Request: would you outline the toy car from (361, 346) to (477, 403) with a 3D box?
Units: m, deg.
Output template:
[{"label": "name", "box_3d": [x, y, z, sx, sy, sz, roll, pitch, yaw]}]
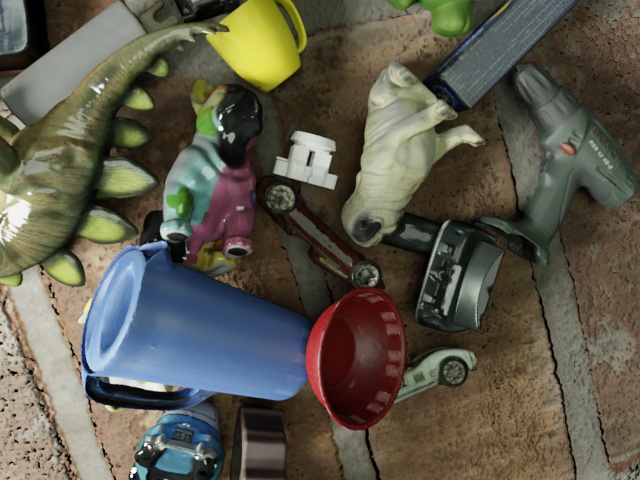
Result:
[{"label": "toy car", "box_3d": [0.109, 0.185, 0.700, 0.202, 0.073, 0.056, -21, 79, -6]}]

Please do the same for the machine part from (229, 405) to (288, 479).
[{"label": "machine part", "box_3d": [-0.076, 0.290, 0.640, 0.056, 0.179, 0.179, 7, 95, -11]}]

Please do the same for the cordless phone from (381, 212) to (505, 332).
[{"label": "cordless phone", "box_3d": [0.130, 0.035, 0.699, 0.184, 0.089, 0.146, 17, 94, 2]}]

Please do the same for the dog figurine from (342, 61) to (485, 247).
[{"label": "dog figurine", "box_3d": [0.075, -0.105, 0.661, 0.121, 0.172, 0.190, 29, 114, -37]}]

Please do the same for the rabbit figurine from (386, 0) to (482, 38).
[{"label": "rabbit figurine", "box_3d": [0.172, -0.328, 0.612, 0.121, 0.170, 0.159, 35, 91, -11]}]

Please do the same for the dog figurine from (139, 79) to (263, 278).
[{"label": "dog figurine", "box_3d": [-0.130, -0.077, 0.631, 0.108, 0.191, 0.219, 17, 63, -27]}]

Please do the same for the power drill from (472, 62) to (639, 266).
[{"label": "power drill", "box_3d": [0.291, -0.087, 0.706, 0.232, 0.086, 0.207, 36, 82, -12]}]

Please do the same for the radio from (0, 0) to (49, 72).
[{"label": "radio", "box_3d": [-0.382, -0.304, 0.585, 0.131, 0.073, 0.229, -5, 98, -9]}]

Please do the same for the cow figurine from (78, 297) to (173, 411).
[{"label": "cow figurine", "box_3d": [-0.244, 0.121, 0.651, 0.098, 0.068, 0.167, -21, 97, 0]}]

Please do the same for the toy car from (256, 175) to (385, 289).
[{"label": "toy car", "box_3d": [-0.001, -0.002, 0.661, 0.202, 0.089, 0.053, 43, 86, -11]}]

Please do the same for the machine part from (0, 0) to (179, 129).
[{"label": "machine part", "box_3d": [-0.267, -0.190, 0.610, 0.243, 0.079, 0.079, -38, 100, -2]}]

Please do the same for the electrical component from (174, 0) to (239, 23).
[{"label": "electrical component", "box_3d": [-0.149, -0.317, 0.628, 0.075, 0.048, 0.119, -26, 98, -6]}]

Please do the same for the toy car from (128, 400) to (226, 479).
[{"label": "toy car", "box_3d": [-0.165, 0.244, 0.650, 0.109, 0.161, 0.103, 14, 49, -4]}]

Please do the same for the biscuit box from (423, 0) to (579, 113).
[{"label": "biscuit box", "box_3d": [0.227, -0.251, 0.684, 0.202, 0.059, 0.062, -44, 101, -2]}]

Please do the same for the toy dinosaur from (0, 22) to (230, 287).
[{"label": "toy dinosaur", "box_3d": [-0.285, -0.068, 0.568, 0.198, 0.105, 0.471, 27, 117, -37]}]
